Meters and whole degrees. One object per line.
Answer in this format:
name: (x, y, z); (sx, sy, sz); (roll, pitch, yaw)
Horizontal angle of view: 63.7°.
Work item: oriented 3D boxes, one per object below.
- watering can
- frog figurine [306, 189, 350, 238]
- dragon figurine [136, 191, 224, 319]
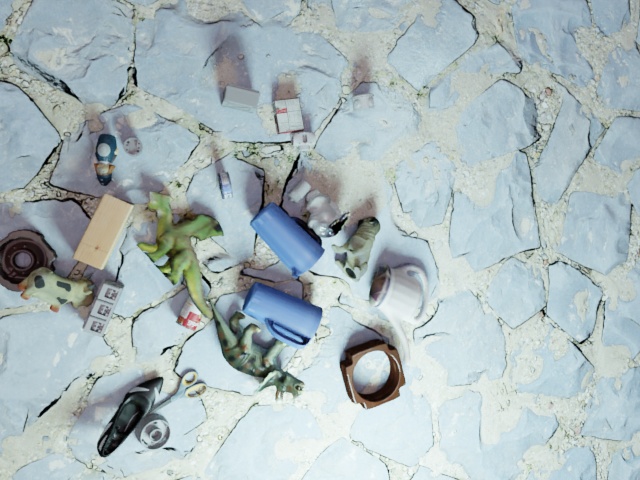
watering can: (0.267, 0.229, 1.764); (0.223, 0.354, 0.102); (25, -25, -15)
frog figurine: (0.005, -0.087, 1.725); (0.161, 0.120, 0.139); (37, 60, 21)
dragon figurine: (-0.402, 0.020, 1.589); (0.246, 0.409, 0.121); (-45, 5, -21)
